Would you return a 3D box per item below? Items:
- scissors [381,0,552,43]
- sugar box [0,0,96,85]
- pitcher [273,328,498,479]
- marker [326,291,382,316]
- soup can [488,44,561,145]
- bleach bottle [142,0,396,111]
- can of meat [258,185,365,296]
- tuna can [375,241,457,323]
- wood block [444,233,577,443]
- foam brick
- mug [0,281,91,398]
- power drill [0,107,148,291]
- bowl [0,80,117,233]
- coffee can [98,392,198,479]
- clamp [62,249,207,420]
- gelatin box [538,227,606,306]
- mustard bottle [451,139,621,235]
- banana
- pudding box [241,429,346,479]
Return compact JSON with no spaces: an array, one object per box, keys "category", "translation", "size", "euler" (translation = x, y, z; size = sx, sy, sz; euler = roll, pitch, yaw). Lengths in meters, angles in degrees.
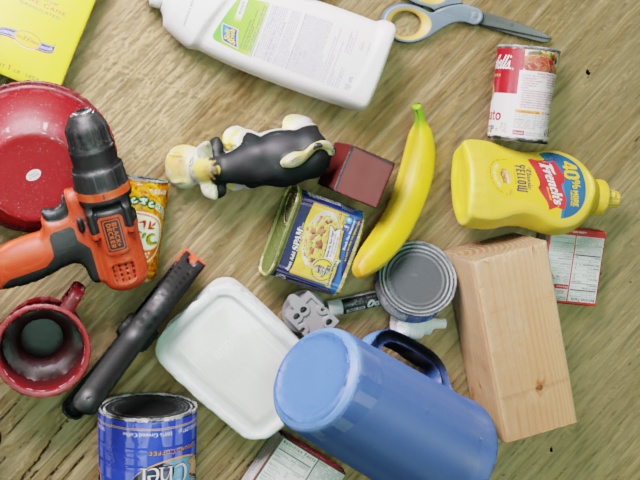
[{"category":"scissors","translation":[0.151,-0.230,1.162],"size":[0.201,0.016,0.096],"euler":[29,91,-15]},{"category":"sugar box","translation":[-0.268,-0.239,1.046],"size":[0.093,0.048,0.176],"euler":[21,93,-17]},{"category":"pitcher","translation":[0.066,0.174,1.097],"size":[0.145,0.149,0.242],"euler":[-52,130,2]},{"category":"marker","translation":[0.066,0.064,1.178],"size":[0.121,0.020,0.020],"euler":[-12,100,-11]},{"category":"soup can","translation":[0.221,-0.158,1.161],"size":[0.068,0.068,0.102],"euler":[4,97,-14]},{"category":"bleach bottle","translation":[-0.055,-0.219,1.091],"size":[0.250,0.068,0.102],"euler":[20,91,-13]},{"category":"can of meat","translation":[-0.007,0.001,1.133],"size":[0.083,0.057,0.102],"euler":[19,92,-17]},{"category":"tuna can","translation":[0.103,0.047,1.159],"size":[0.086,0.034,0.086],"euler":[3,69,-7]},{"category":"wood block","translation":[0.210,0.105,1.181],"size":[0.090,0.090,0.206],"euler":[-14,100,-12]},{"category":"foam brick","translation":[0.037,-0.069,1.124],"size":[0.053,0.078,0.051],"euler":[21,93,-13]},{"category":"mug","translation":[-0.271,0.092,1.069],"size":[0.093,0.081,0.117],"euler":[30,90,-15]},{"category":"power drill","translation":[-0.266,-0.020,0.999],"size":[0.187,0.057,0.184],"euler":[-14,114,-6]},{"category":"bowl","translation":[-0.277,-0.070,1.038],"size":[0.162,0.055,0.162],"euler":[-5,115,-11]},{"category":"coffee can","translation":[-0.178,0.238,1.100],"size":[0.102,0.103,0.140],"euler":[0,97,-13]},{"category":"clamp","translation":[-0.185,0.096,1.064],"size":[0.036,0.165,0.210],"euler":[39,78,-8]},{"category":"gelatin box","translation":[0.282,0.029,1.219],"size":[0.073,0.030,0.089],"euler":[6,96,-15]},{"category":"mustard bottle","translation":[0.243,-0.054,1.178],"size":[0.191,0.058,0.096],"euler":[6,65,-15]},{"category":"banana","translation":[0.084,-0.045,1.144],"size":[0.069,0.037,0.198],"euler":[27,77,-42]},{"category":"pudding box","translation":[-0.039,0.276,1.171],"size":[0.090,0.039,0.113],"euler":[35,86,-14]}]
